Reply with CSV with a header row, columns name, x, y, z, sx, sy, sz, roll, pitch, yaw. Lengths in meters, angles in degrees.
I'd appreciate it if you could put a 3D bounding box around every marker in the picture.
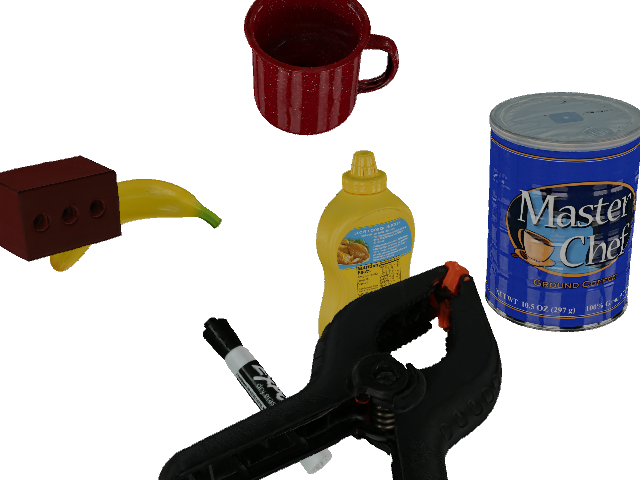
name,x,y,z,sx,sy,sz,roll,pitch,yaw
marker,-0.036,0.096,0.678,0.121,0.020,0.020,49,23,22

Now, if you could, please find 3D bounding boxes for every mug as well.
name,x,y,z,sx,sy,sz,roll,pitch,yaw
mug,0.001,-0.135,0.814,0.117,0.093,0.081,-1,-34,-3

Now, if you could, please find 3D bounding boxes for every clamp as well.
name,x,y,z,sx,sy,sz,roll,pitch,yaw
clamp,0.032,0.074,0.427,0.120,0.039,0.171,30,51,21

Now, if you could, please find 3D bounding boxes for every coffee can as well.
name,x,y,z,sx,sy,sz,roll,pitch,yaw
coffee can,0.168,-0.022,0.748,0.103,0.140,0.103,-2,26,1

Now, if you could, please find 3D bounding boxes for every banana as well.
name,x,y,z,sx,sy,sz,roll,pitch,yaw
banana,-0.190,-0.018,0.997,0.198,0.069,0.037,-14,18,28

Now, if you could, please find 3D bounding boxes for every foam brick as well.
name,x,y,z,sx,sy,sz,roll,pitch,yaw
foam brick,-0.192,-0.025,0.770,0.078,0.053,0.051,-18,29,-36

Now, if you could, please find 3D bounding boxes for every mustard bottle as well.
name,x,y,z,sx,sy,sz,roll,pitch,yaw
mustard bottle,0.043,0.010,0.994,0.096,0.192,0.058,-13,24,-24
